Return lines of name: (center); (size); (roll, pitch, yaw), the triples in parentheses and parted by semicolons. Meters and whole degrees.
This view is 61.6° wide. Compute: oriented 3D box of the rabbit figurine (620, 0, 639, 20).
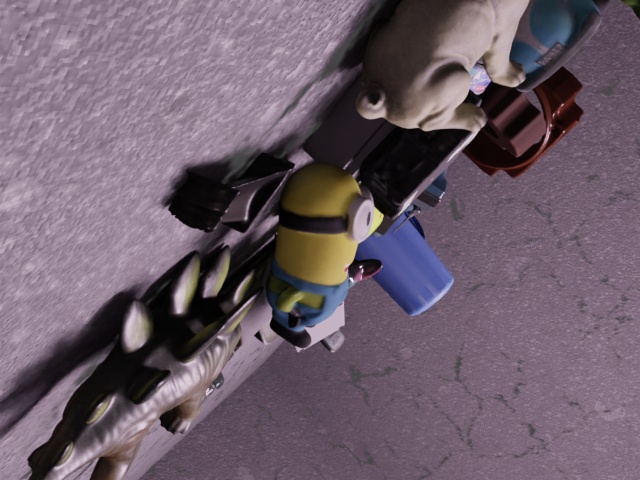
rabbit figurine: (0.147, -0.187, 0.266); (0.159, 0.170, 0.121); (-47, 173, 15)

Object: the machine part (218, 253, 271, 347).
machine part: (-0.077, 0.066, 0.753); (0.243, 0.079, 0.079); (-43, 172, -32)

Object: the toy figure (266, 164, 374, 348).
toy figure: (-0.009, 0.016, 0.513); (0.082, 0.089, 0.180); (-117, -138, -53)

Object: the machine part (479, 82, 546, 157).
machine part: (0.231, -0.187, 0.739); (0.056, 0.179, 0.179); (-47, 173, 13)

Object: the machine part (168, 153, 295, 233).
machine part: (-0.065, -0.035, 0.426); (0.084, 0.039, 0.139); (-43, 176, 16)

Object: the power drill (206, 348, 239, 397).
power drill: (-0.185, 0.201, 0.870); (0.232, 0.086, 0.207); (-40, 175, -30)

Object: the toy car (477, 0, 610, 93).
toy car: (0.188, -0.230, 0.508); (0.109, 0.103, 0.162); (-41, -143, 44)

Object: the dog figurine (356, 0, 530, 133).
dog figurine: (0.101, -0.186, 0.391); (0.172, 0.121, 0.190); (-47, 160, -23)

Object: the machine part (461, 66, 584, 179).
machine part: (0.306, -0.217, 0.894); (0.087, 0.201, 0.201); (-38, 170, -34)

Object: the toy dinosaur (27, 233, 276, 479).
toy dinosaur: (-0.137, 0.108, 0.547); (0.198, 0.105, 0.471); (-54, -179, 24)

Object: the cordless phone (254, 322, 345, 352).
cordless phone: (-0.048, 0.163, 1.030); (0.146, 0.184, 0.088); (-40, 175, -45)

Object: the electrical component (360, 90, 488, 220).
electrical component: (0.100, -0.088, 0.525); (0.134, 0.058, 0.115); (-46, 175, -5)

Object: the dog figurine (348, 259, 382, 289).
dog figurine: (0.017, 0.053, 0.937); (0.219, 0.108, 0.191); (-37, -176, 38)

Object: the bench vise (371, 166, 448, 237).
bench vise: (0.138, -0.123, 0.822); (0.241, 0.129, 0.223); (-70, 180, -46)
